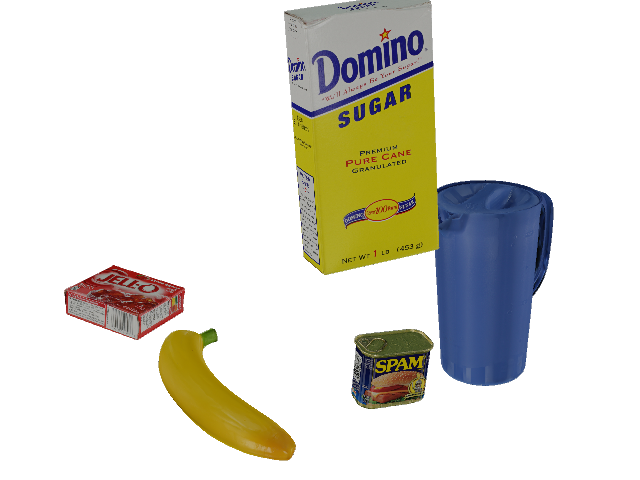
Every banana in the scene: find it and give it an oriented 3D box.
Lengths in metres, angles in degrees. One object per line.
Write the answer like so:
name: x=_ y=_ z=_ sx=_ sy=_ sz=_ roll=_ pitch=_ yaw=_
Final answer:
banana: x=-0.086 y=0.115 z=0.845 sx=0.069 sy=0.037 sz=0.198 roll=-10 pitch=28 yaw=-21

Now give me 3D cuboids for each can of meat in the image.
can of meat: x=0.093 y=0.170 z=1.405 sx=0.102 sy=0.084 sz=0.057 roll=-4 pitch=25 yaw=-20

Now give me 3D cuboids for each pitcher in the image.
pitcher: x=0.214 y=0.050 z=1.337 sx=0.149 sy=0.243 sz=0.145 roll=2 pitch=21 yaw=10

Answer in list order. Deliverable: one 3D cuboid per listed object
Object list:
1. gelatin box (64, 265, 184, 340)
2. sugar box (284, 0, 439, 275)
gelatin box: x=-0.186 y=0.057 z=1.015 sx=0.089 sy=0.030 sz=0.073 roll=17 pitch=25 yaw=25
sugar box: x=0.030 y=-0.072 z=0.726 sx=0.093 sy=0.176 sz=0.048 roll=-13 pitch=25 yaw=-19
